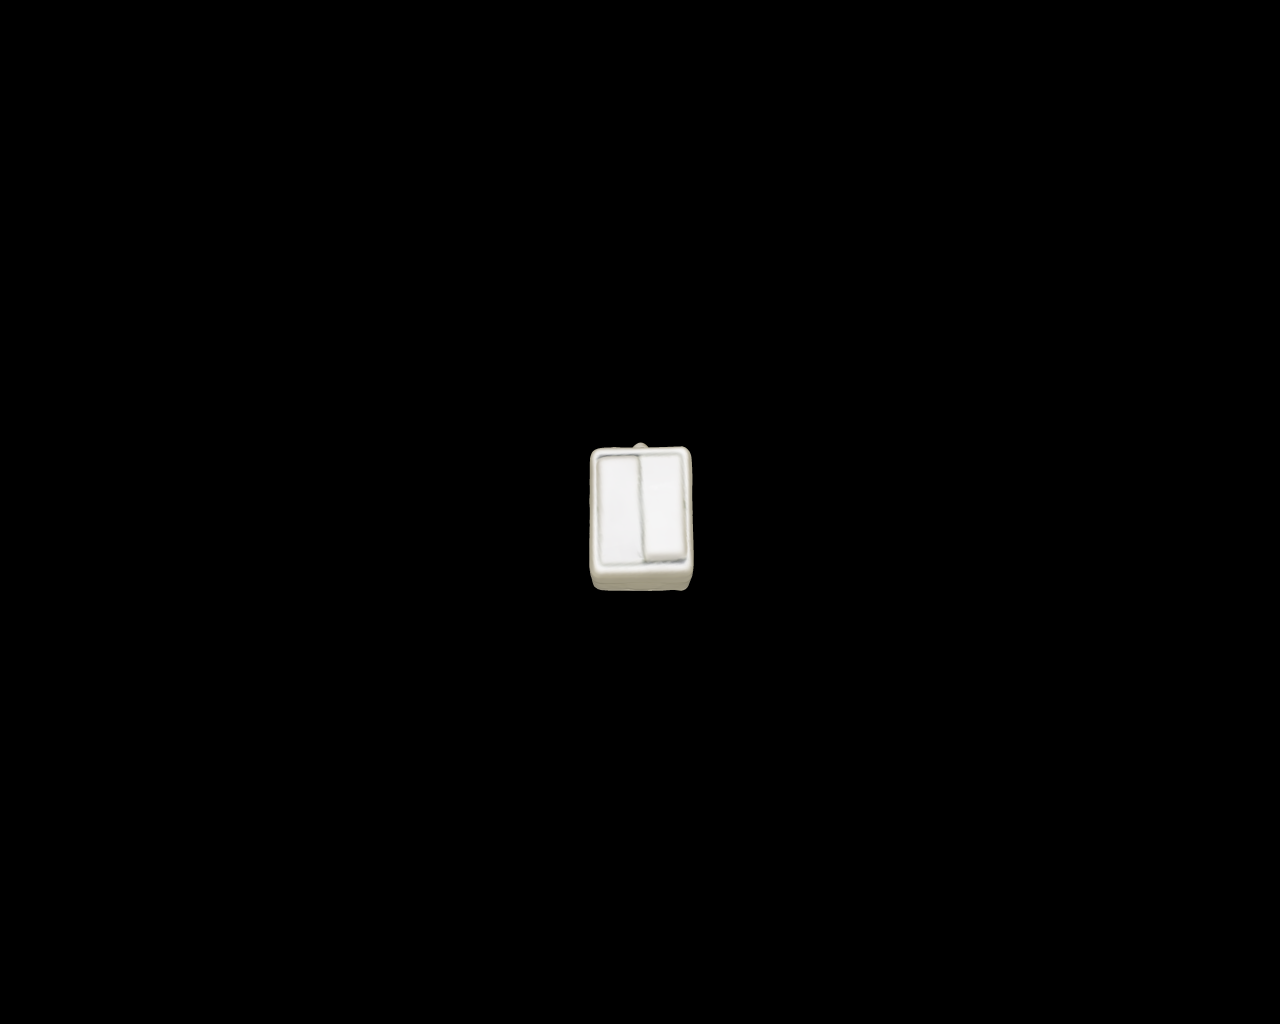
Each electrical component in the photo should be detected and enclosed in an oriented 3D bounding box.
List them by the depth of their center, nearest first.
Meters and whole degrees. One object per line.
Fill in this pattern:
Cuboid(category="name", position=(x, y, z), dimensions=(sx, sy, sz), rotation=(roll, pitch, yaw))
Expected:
Cuboid(category="electrical component", position=(0.001, -0.003, 0.650), dimensions=(0.062, 0.096, 0.061), rotation=(0, -15, 0))
